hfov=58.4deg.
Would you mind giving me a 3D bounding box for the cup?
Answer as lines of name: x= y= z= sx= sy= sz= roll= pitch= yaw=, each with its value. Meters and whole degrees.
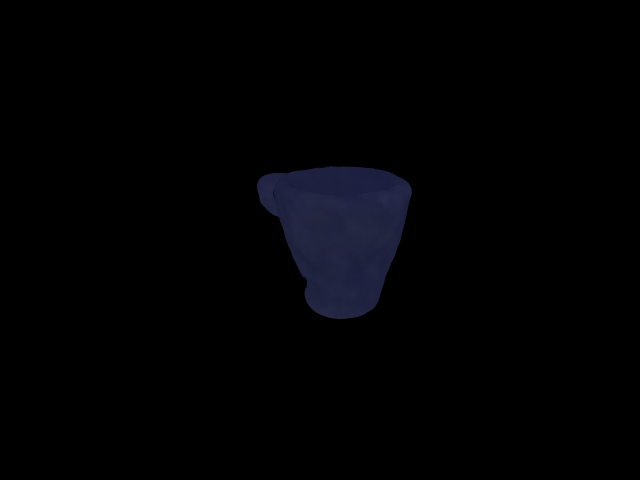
cup: x=0.004 y=0.001 z=0.400 sx=0.117 sy=0.095 sz=0.092 roll=12 pitch=23 yaw=31
